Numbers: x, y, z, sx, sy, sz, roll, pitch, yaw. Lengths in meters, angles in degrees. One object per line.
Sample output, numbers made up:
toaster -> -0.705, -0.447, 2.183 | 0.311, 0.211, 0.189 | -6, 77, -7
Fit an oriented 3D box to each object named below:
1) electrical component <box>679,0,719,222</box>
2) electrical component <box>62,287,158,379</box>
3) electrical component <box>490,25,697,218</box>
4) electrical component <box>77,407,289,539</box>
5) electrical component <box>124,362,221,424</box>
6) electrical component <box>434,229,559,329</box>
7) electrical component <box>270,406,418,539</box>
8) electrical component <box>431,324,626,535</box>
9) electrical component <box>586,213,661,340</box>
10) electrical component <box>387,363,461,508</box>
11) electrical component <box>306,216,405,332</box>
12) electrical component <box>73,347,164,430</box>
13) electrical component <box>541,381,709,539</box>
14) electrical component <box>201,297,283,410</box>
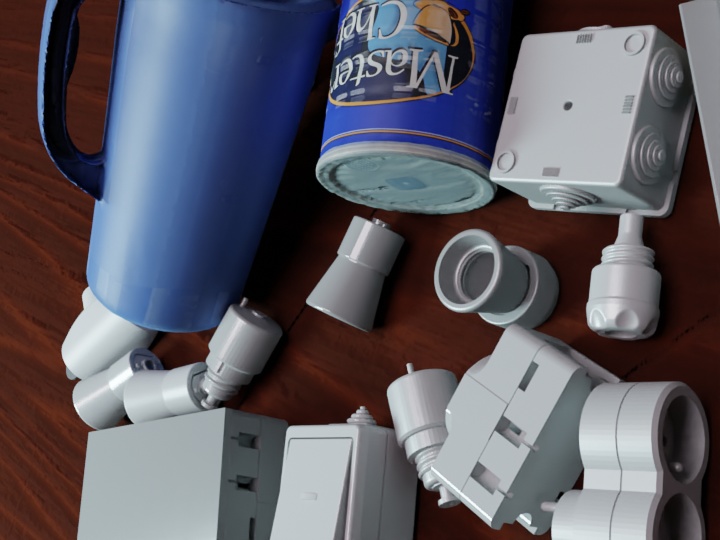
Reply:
electrical component -> 0.186, -0.063, 0.479 | 0.063, 0.079, 0.121 | -11, 66, 19
electrical component -> -0.197, 0.035, 0.846 | 0.077, 0.043, 0.079 | -40, 51, 29
electrical component -> 0.121, -0.078, 0.562 | 0.100, 0.048, 0.099 | 8, 81, 47
electrical component -> -0.116, 0.147, 0.709 | 0.150, 0.062, 0.089 | -16, 65, 41
electrical component -> -0.130, 0.087, 0.762 | 0.065, 0.044, 0.044 | -16, 64, 36
electrical component -> 0.074, 0.007, 0.574 | 0.045, 0.055, 0.045 | -18, 63, 41
electrical component -> -0.009, 0.124, 0.611 | 0.062, 0.061, 0.096 | -9, 69, 43
electrical component -> 0.082, 0.078, 0.543 | 0.056, 0.050, 0.089 | 35, 101, 46
electrical component -> 0.132, 0.002, 0.533 | 0.035, 0.035, 0.061 | -6, 69, 44
electrical component -> 0.040, 0.091, 0.588 | 0.040, 0.040, 0.078 | -34, 54, 33
electrical component -> 0.000, 0.000, 0.663 | 0.044, 0.044, 0.065 | 24, 88, 47
electrical component -> -0.179, 0.087, 0.812 | 0.065, 0.044, 0.044 | -35, 53, 26
electrical component -> 0.113, 0.120, 0.495 | 0.074, 0.052, 0.138 | -7, 71, 44
electrical component -> -0.084, 0.059, 0.725 | 0.040, 0.040, 0.078 | 40, 104, 45
